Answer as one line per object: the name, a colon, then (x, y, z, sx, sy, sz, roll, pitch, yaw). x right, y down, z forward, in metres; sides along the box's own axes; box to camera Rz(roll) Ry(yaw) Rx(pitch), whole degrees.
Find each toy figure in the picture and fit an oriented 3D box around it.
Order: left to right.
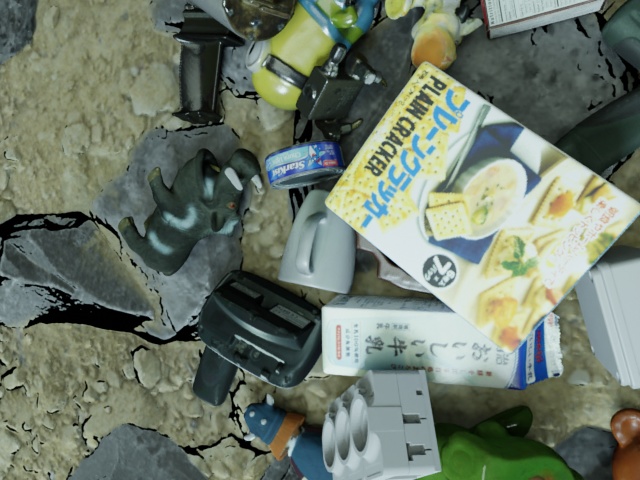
toy figure: (-0.022, 0.239, 0.624, 0.155, 0.064, 0.057, 28, 139, 18)
toy figure: (-0.002, -0.219, 0.573, 0.180, 0.082, 0.089, -39, 83, 13)

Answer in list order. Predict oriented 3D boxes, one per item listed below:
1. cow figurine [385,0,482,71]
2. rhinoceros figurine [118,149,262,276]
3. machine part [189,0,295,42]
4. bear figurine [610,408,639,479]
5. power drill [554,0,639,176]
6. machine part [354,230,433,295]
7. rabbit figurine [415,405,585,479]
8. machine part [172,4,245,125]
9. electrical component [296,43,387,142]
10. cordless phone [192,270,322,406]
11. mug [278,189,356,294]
cow figurine: (0.116, -0.250, 0.536, 0.068, 0.098, 0.167, -2, 102, 47)
rhinoceros figurine: (-0.150, -0.038, 0.635, 0.190, 0.073, 0.112, -45, 80, 15)
machine part: (-0.097, -0.269, 0.561, 0.079, 0.079, 0.243, -56, 47, 13)
bear figurine: (0.303, 0.270, 0.493, 0.120, 0.132, 0.195, 22, 106, 9)
power drill: (0.317, -0.095, 0.486, 0.207, 0.086, 0.232, -44, 82, 20)
machine part: (0.123, -0.028, 0.562, 0.180, 0.056, 0.179, 2, 96, 16)
rabbit figurine: (0.155, 0.217, 0.530, 0.159, 0.170, 0.121, -12, 94, -26)
machine part: (-0.137, -0.207, 0.637, 0.084, 0.039, 0.138, 11, 96, 11)
electrical component: (0.022, -0.153, 0.570, 0.045, 0.078, 0.102, 50, 125, 20)
cordless phone: (-0.083, 0.142, 0.635, 0.147, 0.089, 0.184, 26, 112, 13)
mug: (-0.001, -0.002, 0.580, 0.081, 0.109, 0.107, 9, 83, 21)
